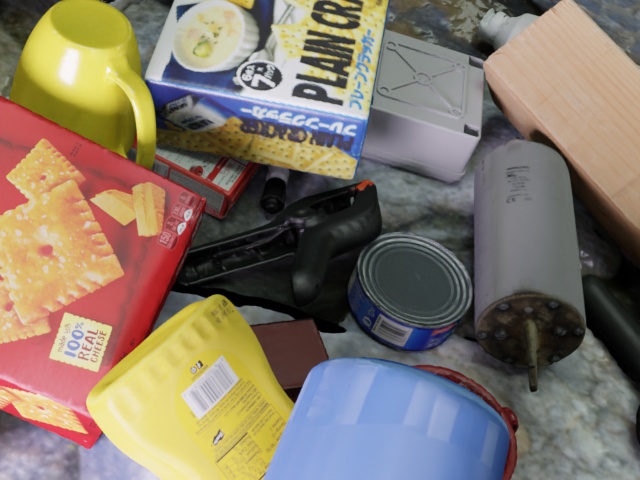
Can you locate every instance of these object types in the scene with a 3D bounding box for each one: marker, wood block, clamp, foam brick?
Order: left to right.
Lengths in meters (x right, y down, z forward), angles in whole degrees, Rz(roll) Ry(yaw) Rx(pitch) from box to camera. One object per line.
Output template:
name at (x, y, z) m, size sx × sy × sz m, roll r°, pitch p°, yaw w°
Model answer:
foam brick at (-0.037, 0.087, 0.671) m, size 0.078 × 0.053 × 0.051 m, roll -4°, pitch 51°, yaw -24°
marker at (-0.030, -0.065, 0.829) m, size 0.020 × 0.020 × 0.121 m, roll 15°, pitch 46°, yaw -7°
clamp at (-0.005, 0.001, 0.740) m, size 0.171 × 0.039 × 0.120 m, roll -29°, pitch 35°, yaw -36°
wood block at (0.233, -0.083, 0.860) m, size 0.091 × 0.090 × 0.206 m, roll -37°, pitch 68°, yaw 2°
clamp at (0.258, 0.112, 0.765) m, size 0.164 × 0.036 × 0.209 m, roll 19°, pitch 43°, yaw -1°

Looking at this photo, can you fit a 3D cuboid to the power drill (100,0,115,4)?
power drill at (-0.257, -0.221, 0.820) m, size 0.187 × 0.057 × 0.184 m, roll -26°, pitch 61°, yaw -11°

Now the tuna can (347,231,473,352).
tuna can at (0.063, 0.037, 0.764) m, size 0.086 × 0.034 × 0.086 m, roll 10°, pitch 47°, yaw -11°

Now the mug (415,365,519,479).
mug at (0.070, 0.133, 0.648) m, size 0.117 × 0.082 × 0.093 m, roll -18°, pitch 58°, yaw -31°

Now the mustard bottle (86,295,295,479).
mustard bottle at (-0.036, 0.131, 0.595) m, size 0.096 × 0.058 × 0.191 m, roll -43°, pitch 102°, yaw -35°

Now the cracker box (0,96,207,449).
cracker box at (-0.195, 0.003, 0.637) m, size 0.213 × 0.072 × 0.164 m, roll 27°, pitch 59°, yaw -8°

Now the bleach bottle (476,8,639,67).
bleach bottle at (0.247, -0.130, 0.958) m, size 0.251 × 0.068 × 0.102 m, roll 35°, pitch 48°, yaw 16°

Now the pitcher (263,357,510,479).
pitcher at (0.016, 0.182, 0.491) m, size 0.149 × 0.145 × 0.242 m, roll 16°, pitch 67°, yaw 10°

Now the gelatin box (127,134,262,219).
gelatin box at (-0.092, -0.064, 0.801) m, size 0.089 × 0.030 × 0.073 m, roll 27°, pitch 46°, yaw 4°
